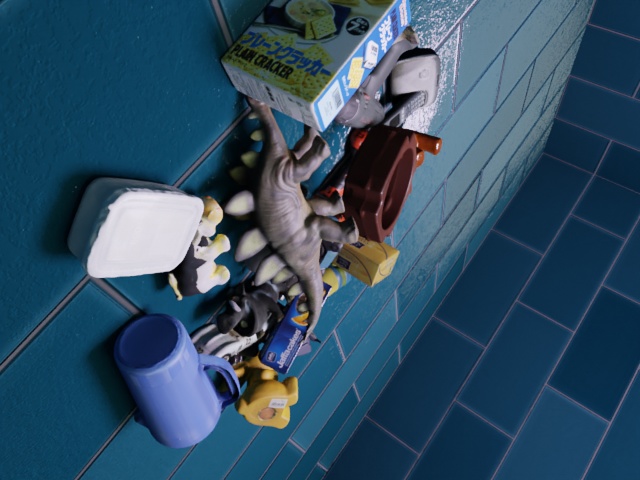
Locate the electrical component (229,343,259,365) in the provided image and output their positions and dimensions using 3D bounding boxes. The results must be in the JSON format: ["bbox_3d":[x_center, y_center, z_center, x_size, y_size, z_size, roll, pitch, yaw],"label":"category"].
[{"bbox_3d":[-0.166,0.232,1.103,0.102,0.078,0.045,133,-36,-79],"label":"electrical component"}]

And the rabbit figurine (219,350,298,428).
[{"bbox_3d":[-0.139,0.316,1.183,0.162,0.173,0.121,2,126,-13],"label":"rabbit figurine"}]

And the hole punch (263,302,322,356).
[{"bbox_3d":[-0.078,0.205,1.182,0.092,0.142,0.115,-55,143,-15],"label":"hole punch"}]

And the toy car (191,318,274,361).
[{"bbox_3d":[-0.170,0.183,1.034,0.202,0.074,0.056,-23,141,-54],"label":"toy car"}]

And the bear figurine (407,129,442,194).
[{"bbox_3d":[0.201,-0.164,1.302,0.120,0.132,0.195,-32,139,-39],"label":"bear figurine"}]

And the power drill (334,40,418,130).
[{"bbox_3d":[0.089,-0.299,0.972,0.207,0.086,0.232,-66,158,6],"label":"power drill"}]

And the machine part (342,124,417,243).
[{"bbox_3d":[0.119,-0.112,1.076,0.201,0.087,0.200,-65,160,-18],"label":"machine part"}]

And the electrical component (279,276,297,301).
[{"bbox_3d":[-0.070,0.089,1.186,0.094,0.021,0.063,-55,156,-8],"label":"electrical component"}]

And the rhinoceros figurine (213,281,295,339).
[{"bbox_3d":[-0.125,0.122,1.014,0.073,0.112,0.190,-40,-178,30],"label":"rhinoceros figurine"}]

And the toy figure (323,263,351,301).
[{"bbox_3d":[0.014,0.091,1.259,0.180,0.089,0.082,-28,99,-31],"label":"toy figure"}]

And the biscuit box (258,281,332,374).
[{"bbox_3d":[-0.051,0.167,1.088,0.202,0.063,0.059,-62,-173,-10],"label":"biscuit box"}]

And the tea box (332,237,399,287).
[{"bbox_3d":[0.082,0.025,1.227,0.098,0.170,0.068,-28,143,-52],"label":"tea box"}]

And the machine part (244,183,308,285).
[{"bbox_3d":[-0.080,-0.023,0.964,0.079,0.079,0.243,-22,136,-55],"label":"machine part"}]

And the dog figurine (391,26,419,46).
[{"bbox_3d":[0.041,-0.323,0.863,0.191,0.121,0.172,-30,-155,16],"label":"dog figurine"}]

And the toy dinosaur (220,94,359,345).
[{"bbox_3d":[-0.047,-0.022,0.872,0.199,0.105,0.470,-20,118,-1],"label":"toy dinosaur"}]

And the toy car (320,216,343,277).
[{"bbox_3d":[-0.002,-0.003,1.118,0.103,0.109,0.161,-60,173,-47],"label":"toy car"}]

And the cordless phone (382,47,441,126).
[{"bbox_3d":[0.166,-0.302,1.116,0.184,0.089,0.146,-47,154,-20],"label":"cordless phone"}]

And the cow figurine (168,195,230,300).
[{"bbox_3d":[-0.190,0.013,0.805,0.098,0.068,0.167,-31,144,-36],"label":"cow figurine"}]
